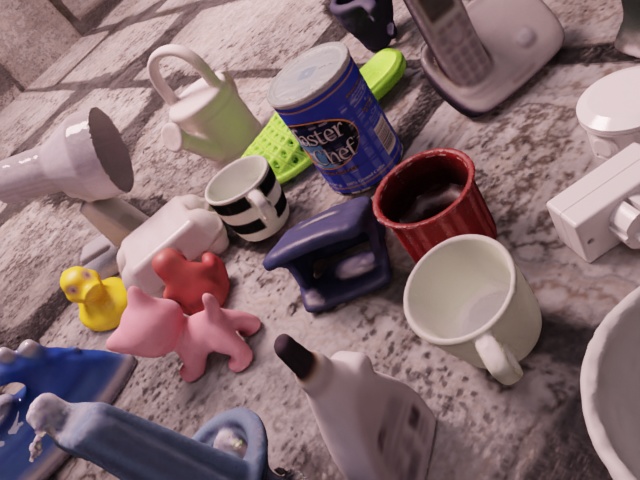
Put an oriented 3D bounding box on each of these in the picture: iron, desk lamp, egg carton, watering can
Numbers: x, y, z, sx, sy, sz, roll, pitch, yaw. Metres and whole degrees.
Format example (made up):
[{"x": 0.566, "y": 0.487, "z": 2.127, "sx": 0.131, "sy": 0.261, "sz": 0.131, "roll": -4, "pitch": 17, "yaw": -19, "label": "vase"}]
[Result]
[{"x": -0.343, "y": 0.186, "z": 0.620, "sx": 0.258, "sy": 0.142, "sz": 0.118, "roll": -44, "pitch": 37, "yaw": -7, "label": "iron"}, {"x": -0.329, "y": -0.057, "z": 0.800, "sx": 0.203, "sy": 0.214, "sz": 0.117, "roll": -29, "pitch": 38, "yaw": 13, "label": "desk lamp"}, {"x": -0.190, "y": 0.011, "z": 0.735, "sx": 0.150, "sy": 0.070, "sz": 0.107, "roll": -41, "pitch": 37, "yaw": -3, "label": "egg carton"}, {"x": -0.167, "y": -0.189, "z": 0.819, "sx": 0.100, "sy": 0.195, "sz": 0.172, "roll": -27, "pitch": 39, "yaw": 16, "label": "watering can"}]

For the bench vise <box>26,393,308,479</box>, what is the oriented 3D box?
[{"x": -0.054, "y": 0.147, "z": 0.353, "sx": 0.207, "sy": 0.220, "sz": 0.121, "roll": -19, "pitch": 41, "yaw": 24, "label": "bench vise"}]

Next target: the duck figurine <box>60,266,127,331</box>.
[{"x": -0.304, "y": 0.068, "z": 0.757, "sx": 0.104, "sy": 0.086, "sz": 0.077, "roll": 14, "pitch": 61, "yaw": 47, "label": "duck figurine"}]

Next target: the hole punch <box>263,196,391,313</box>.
[{"x": 0.005, "y": 0.002, "z": 0.562, "sx": 0.108, "sy": 0.091, "sz": 0.101, "roll": -23, "pitch": 40, "yaw": 20, "label": "hole punch"}]

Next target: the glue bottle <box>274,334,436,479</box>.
[{"x": 0.022, "y": 0.108, "z": 0.369, "sx": 0.037, "sy": 0.174, "sz": 0.078, "roll": -4, "pitch": 49, "yaw": 37, "label": "glue bottle"}]

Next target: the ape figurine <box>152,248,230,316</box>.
[{"x": -0.151, "y": 0.043, "z": 0.650, "sx": 0.078, "sy": 0.092, "sz": 0.076, "roll": -33, "pitch": 37, "yaw": 7, "label": "ape figurine"}]

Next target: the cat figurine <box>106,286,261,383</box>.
[{"x": -0.143, "y": 0.087, "z": 0.576, "sx": 0.127, "sy": 0.118, "sz": 0.067, "roll": -20, "pitch": 41, "yaw": 23, "label": "cat figurine"}]

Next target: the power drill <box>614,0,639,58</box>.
[{"x": 0.296, "y": -0.259, "z": 0.492, "sx": 0.075, "sy": 0.209, "sz": 0.229, "roll": -38, "pitch": 37, "yaw": 2, "label": "power drill"}]

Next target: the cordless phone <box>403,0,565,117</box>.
[{"x": 0.163, "y": -0.240, "z": 0.602, "sx": 0.147, "sy": 0.186, "sz": 0.093, "roll": -42, "pitch": 37, "yaw": -4, "label": "cordless phone"}]

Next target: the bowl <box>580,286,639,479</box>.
[{"x": 0.229, "y": 0.092, "z": 0.294, "sx": 0.167, "sy": 0.075, "sz": 0.167, "roll": -23, "pitch": 40, "yaw": 21, "label": "bowl"}]

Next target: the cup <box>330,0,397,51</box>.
[{"x": 0.078, "y": -0.323, "z": 0.837, "sx": 0.091, "sy": 0.095, "sz": 0.117, "roll": -32, "pitch": 37, "yaw": 8, "label": "cup"}]
